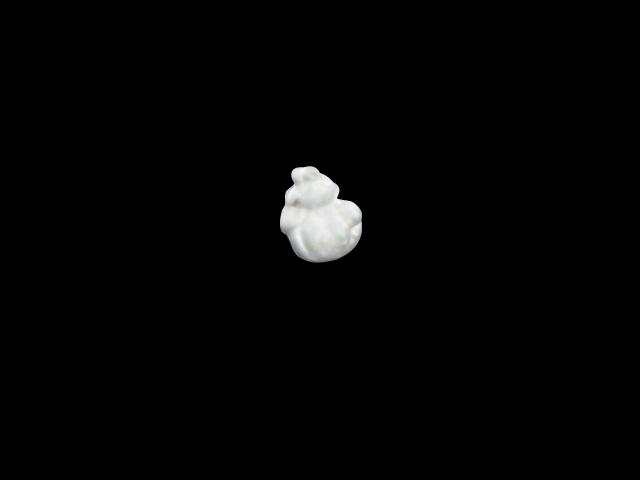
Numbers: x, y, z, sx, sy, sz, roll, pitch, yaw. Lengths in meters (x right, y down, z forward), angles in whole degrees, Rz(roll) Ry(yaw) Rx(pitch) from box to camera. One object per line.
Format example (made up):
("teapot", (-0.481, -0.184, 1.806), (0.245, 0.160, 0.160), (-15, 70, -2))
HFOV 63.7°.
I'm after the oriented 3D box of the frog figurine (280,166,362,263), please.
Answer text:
("frog figurine", (0.003, -0.043, 0.850), (0.137, 0.126, 0.155), (2, -42, 2))
